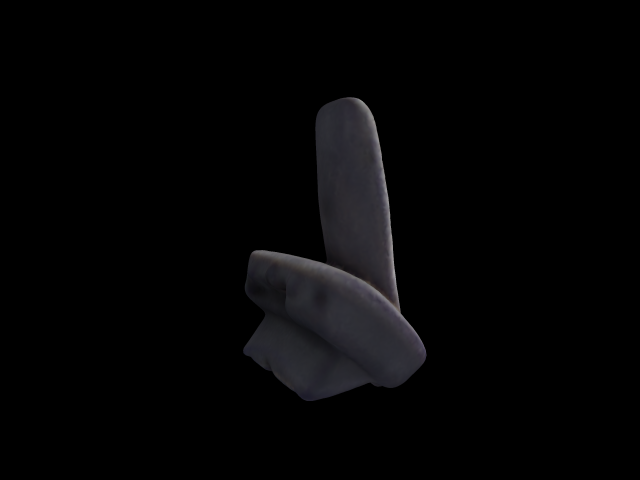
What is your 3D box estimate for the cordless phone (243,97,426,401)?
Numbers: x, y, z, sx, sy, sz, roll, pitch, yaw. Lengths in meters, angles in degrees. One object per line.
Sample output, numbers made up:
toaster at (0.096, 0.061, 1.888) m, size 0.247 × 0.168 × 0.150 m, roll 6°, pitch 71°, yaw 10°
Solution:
cordless phone at (0.004, 0.001, 0.400) m, size 0.094 × 0.185 × 0.147 m, roll -3°, pitch 6°, yaw -33°
